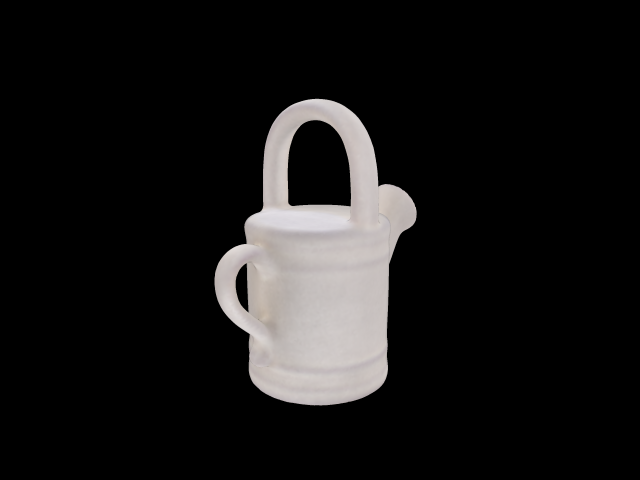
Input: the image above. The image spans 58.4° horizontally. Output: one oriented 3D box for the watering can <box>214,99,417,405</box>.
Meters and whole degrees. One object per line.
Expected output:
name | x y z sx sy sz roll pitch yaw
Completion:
watering can | 0.002 0.001 0.401 0.100 0.194 0.173 5 15 21
